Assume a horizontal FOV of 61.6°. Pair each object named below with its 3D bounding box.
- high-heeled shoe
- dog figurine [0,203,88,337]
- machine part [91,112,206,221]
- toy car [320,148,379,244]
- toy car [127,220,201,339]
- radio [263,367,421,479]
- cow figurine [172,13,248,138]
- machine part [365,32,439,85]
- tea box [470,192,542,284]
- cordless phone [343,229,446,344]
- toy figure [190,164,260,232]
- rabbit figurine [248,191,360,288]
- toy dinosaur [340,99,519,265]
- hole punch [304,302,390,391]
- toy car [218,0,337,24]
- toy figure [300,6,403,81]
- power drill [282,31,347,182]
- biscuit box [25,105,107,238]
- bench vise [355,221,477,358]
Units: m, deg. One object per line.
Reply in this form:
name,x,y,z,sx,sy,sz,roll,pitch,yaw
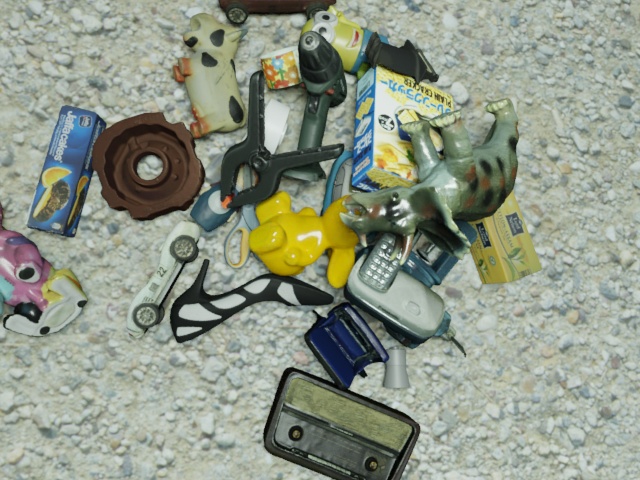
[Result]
high-heeled shoe,-0.111,0.119,0.861,0.249,0.086,0.145,15,93,-5
dog figurine,-0.475,0.030,0.820,0.108,0.191,0.219,-45,56,-5
machine part,-0.276,-0.117,0.874,0.179,0.056,0.179,1,84,-5
toy car,0.063,-0.075,0.882,0.109,0.103,0.161,10,85,-6
toy car,-0.248,0.062,0.849,0.056,0.073,0.201,29,82,-6
radio,0.029,0.303,0.854,0.230,0.073,0.131,24,82,-3
cow figurine,-0.171,-0.273,0.880,0.127,0.085,0.194,-18,96,-29
machine part,0.129,-0.290,0.857,0.139,0.039,0.084,-1,61,-40
tea box,0.293,-0.015,0.903,0.068,0.098,0.169,-18,85,-9
cordless phone,0.134,0.042,0.780,0.147,0.088,0.184,32,83,7
toy figure,-0.144,-0.079,0.885,0.154,0.058,0.064,-46,129,-10
rabbit figurine,-0.002,-0.002,0.821,0.173,0.122,0.162,-23,116,17
toy dinosaur,0.211,-0.090,0.762,0.405,0.131,0.192,-20,103,-40
hole punch,0.048,0.155,0.844,0.092,0.116,0.142,-41,87,13
toy car,-0.073,-0.415,0.926,0.202,0.053,0.089,-3,64,-8
toy figure,0.053,-0.321,0.917,0.180,0.089,0.082,16,49,-14
power drill,-0.015,-0.197,0.837,0.086,0.232,0.207,9,99,9
biscuit box,-0.401,-0.108,0.855,0.059,0.063,0.202,13,83,-5
bench vise,0.180,0.051,0.876,0.223,0.129,0.240,41,86,-3
